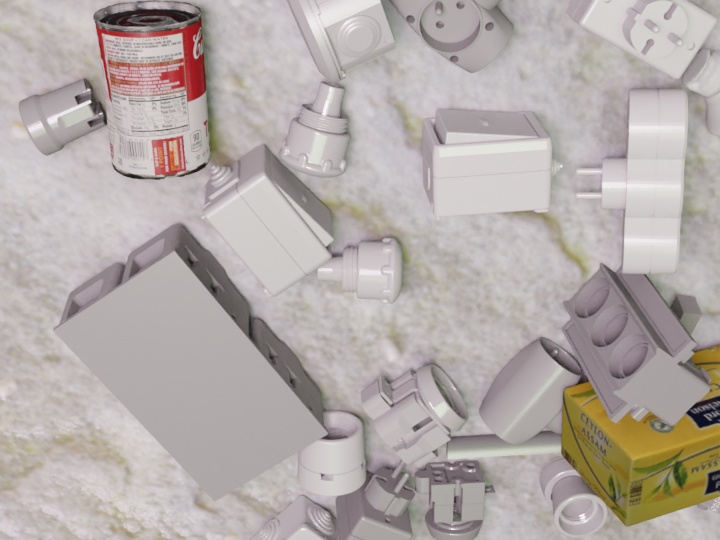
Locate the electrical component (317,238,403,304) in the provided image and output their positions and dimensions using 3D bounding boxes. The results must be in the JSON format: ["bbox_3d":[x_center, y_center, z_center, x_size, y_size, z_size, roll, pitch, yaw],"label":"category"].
[{"bbox_3d":[0.000,0.000,0.787,0.062,0.048,0.048,2,116,2],"label":"electrical component"}]

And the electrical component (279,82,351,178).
[{"bbox_3d":[-0.027,-0.097,0.737,0.048,0.048,0.062,13,108,-11],"label":"electrical component"}]

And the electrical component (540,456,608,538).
[{"bbox_3d":[0.176,0.186,0.890,0.045,0.055,0.045,-2,117,-4],"label":"electrical component"}]

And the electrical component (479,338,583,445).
[{"bbox_3d":[0.149,0.104,0.853,0.079,0.043,0.077,31,110,-19],"label":"electrical component"}]

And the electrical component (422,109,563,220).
[{"bbox_3d":[0.094,-0.077,0.746,0.096,0.061,0.061,-4,117,-3],"label":"electrical component"}]

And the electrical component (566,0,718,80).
[{"bbox_3d":[0.190,-0.162,0.705,0.083,0.075,0.047,24,112,-16],"label":"electrical component"}]

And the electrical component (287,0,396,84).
[{"bbox_3d":[-0.015,-0.164,0.684,0.051,0.080,0.080,-24,116,1],"label":"electrical component"}]

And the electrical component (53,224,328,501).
[{"bbox_3d":[-0.121,0.069,0.800,0.105,0.060,0.186,-32,115,11],"label":"electrical component"}]

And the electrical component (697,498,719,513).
[{"bbox_3d":[0.302,0.166,0.898,0.043,0.043,0.081,13,115,-11],"label":"electrical component"}]

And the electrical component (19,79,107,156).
[{"bbox_3d":[-0.198,-0.103,0.720,0.046,0.040,0.040,-23,116,0],"label":"electrical component"}]

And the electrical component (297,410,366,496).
[{"bbox_3d":[-0.022,0.143,0.851,0.055,0.055,0.047,-1,113,-5],"label":"electrical component"}]

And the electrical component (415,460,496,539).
[{"bbox_3d":[0.078,0.192,0.890,0.066,0.048,0.055,-2,109,-4],"label":"electrical component"}]

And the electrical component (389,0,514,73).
[{"bbox_3d":[0.071,-0.180,0.698,0.077,0.044,0.079,38,121,-21],"label":"electrical component"}]

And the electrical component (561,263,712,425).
[{"bbox_3d":[0.203,0.055,0.789,0.063,0.121,0.078,33,109,-22],"label":"electrical component"}]

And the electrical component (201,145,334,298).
[{"bbox_3d":[-0.065,-0.042,0.750,0.061,0.061,0.096,-34,115,11],"label":"electrical component"}]

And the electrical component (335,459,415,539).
[{"bbox_3d":[0.019,0.186,0.869,0.047,0.065,0.076,24,112,-16],"label":"electrical component"}]

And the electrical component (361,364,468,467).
[{"bbox_3d":[0.047,0.110,0.839,0.057,0.058,0.078,-35,114,15],"label":"electrical component"}]

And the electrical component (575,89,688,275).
[{"bbox_3d":[0.191,-0.061,0.769,0.074,0.052,0.138,1,118,12],"label":"electrical component"}]

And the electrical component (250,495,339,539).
[{"bbox_3d":[-0.047,0.248,0.904,0.100,0.048,0.100,41,107,-22],"label":"electrical component"}]
